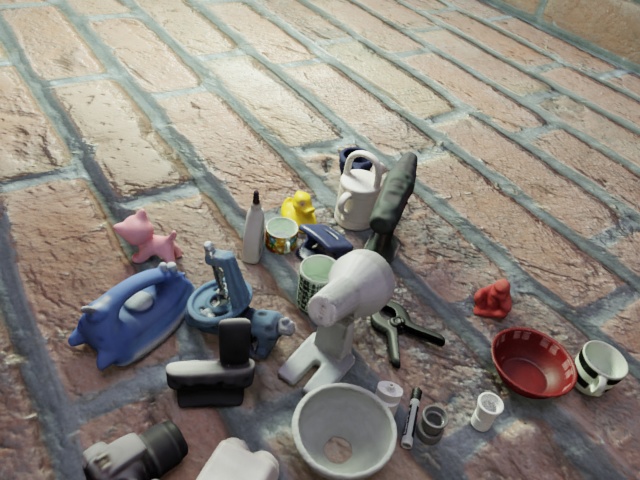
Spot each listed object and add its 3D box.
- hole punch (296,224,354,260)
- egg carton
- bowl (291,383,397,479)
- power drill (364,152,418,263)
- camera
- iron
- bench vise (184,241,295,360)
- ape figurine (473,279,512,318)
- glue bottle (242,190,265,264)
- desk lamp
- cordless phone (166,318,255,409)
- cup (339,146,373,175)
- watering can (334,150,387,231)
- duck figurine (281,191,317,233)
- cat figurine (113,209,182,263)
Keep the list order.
[{"bbox_3d":[0.012,0.005,1.262,0.101,0.091,0.108,-29,53,-36],"label":"hole punch"},{"bbox_3d":[-0.128,0.364,0.829,0.107,0.069,0.150,20,41,12],"label":"egg carton"},{"bbox_3d":[0.035,0.317,0.912,0.167,0.075,0.167,5,40,-4],"label":"bowl"},{"bbox_3d":[0.157,-0.061,1.275,0.075,0.208,0.230,18,41,10],"label":"power drill"},{"bbox_3d":[-0.253,0.328,0.823,0.137,0.101,0.142,-28,52,-36],"label":"camera"},{"bbox_3d":[-0.322,0.109,1.036,0.118,0.141,0.259,29,44,22],"label":"iron"},{"bbox_3d":[-0.141,0.099,1.021,0.207,0.220,0.121,7,40,-2],"label":"bench vise"},{"bbox_3d":[0.368,0.118,1.194,0.076,0.092,0.077,-23,49,-32],"label":"ape figurine"},{"bbox_3d":[-0.138,-0.035,1.216,0.037,0.173,0.078,10,40,2],"label":"glue bottle"},{"bbox_3d":[0.032,0.142,1.009,0.117,0.213,0.204,27,43,21],"label":"desk lamp"},{"bbox_3d":[-0.178,0.187,0.938,0.148,0.185,0.094,-3,41,-14],"label":"cordless phone"},{"bbox_3d":[0.090,-0.173,1.482,0.092,0.095,0.117,4,40,-5],"label":"cup"},{"bbox_3d":[0.097,-0.130,1.356,0.101,0.194,0.173,13,40,6],"label":"watering can"},{"bbox_3d":[-0.047,-0.077,1.351,0.078,0.086,0.104,-24,50,-33],"label":"duck figurine"},{"bbox_3d":[-0.355,-0.008,1.186,0.127,0.118,0.067,10,40,2],"label":"cat figurine"}]
